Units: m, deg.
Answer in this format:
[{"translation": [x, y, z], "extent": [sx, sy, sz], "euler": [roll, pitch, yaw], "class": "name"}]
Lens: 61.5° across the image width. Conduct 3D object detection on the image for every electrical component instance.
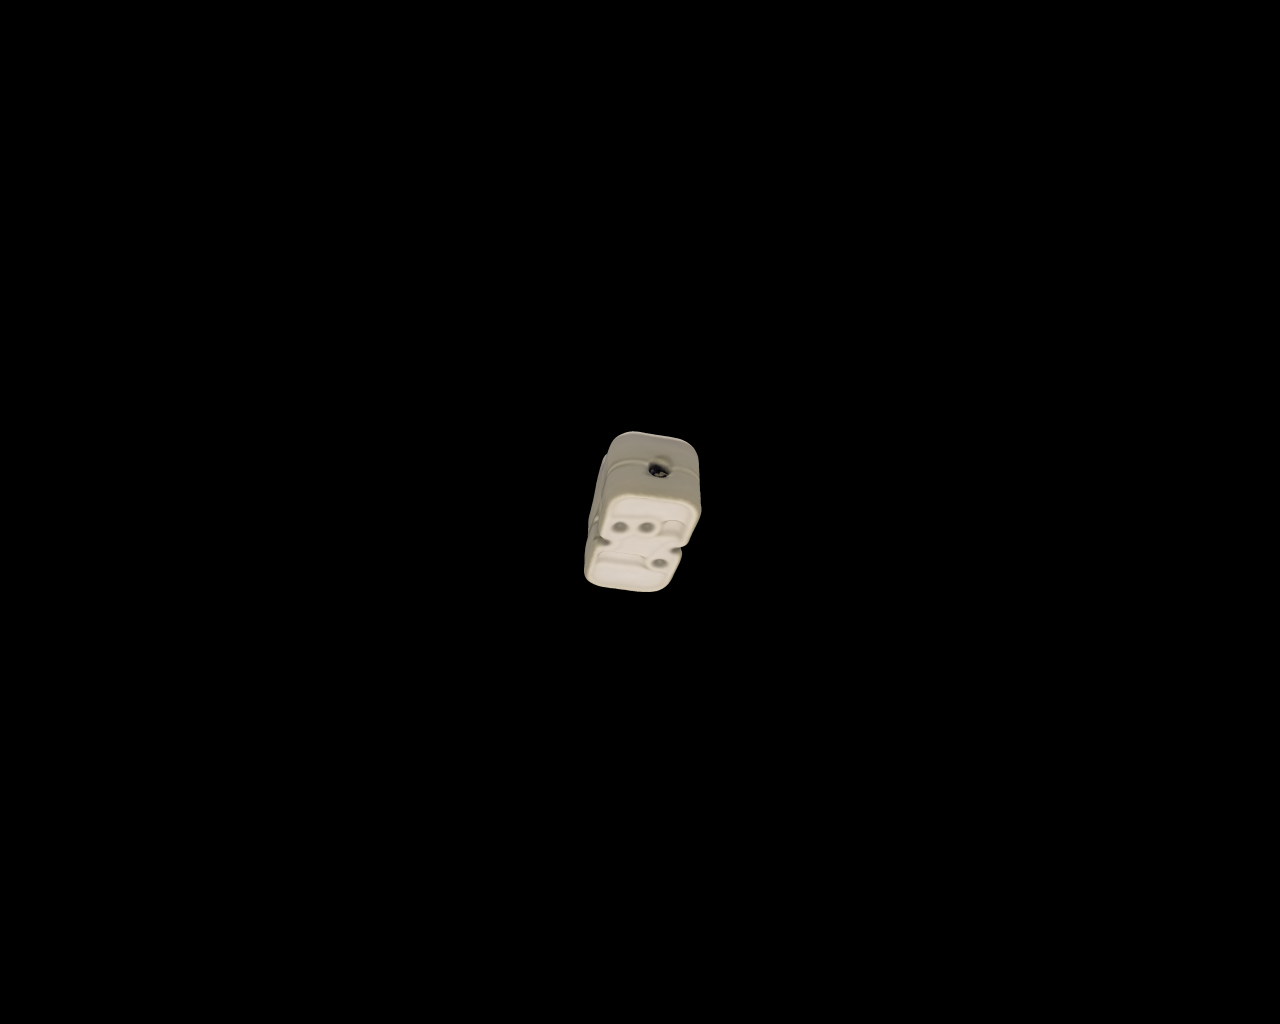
[{"translation": [0.001, -0.003, 0.650], "extent": [0.054, 0.059, 0.095], "euler": [8, -39, -10], "class": "electrical component"}]
